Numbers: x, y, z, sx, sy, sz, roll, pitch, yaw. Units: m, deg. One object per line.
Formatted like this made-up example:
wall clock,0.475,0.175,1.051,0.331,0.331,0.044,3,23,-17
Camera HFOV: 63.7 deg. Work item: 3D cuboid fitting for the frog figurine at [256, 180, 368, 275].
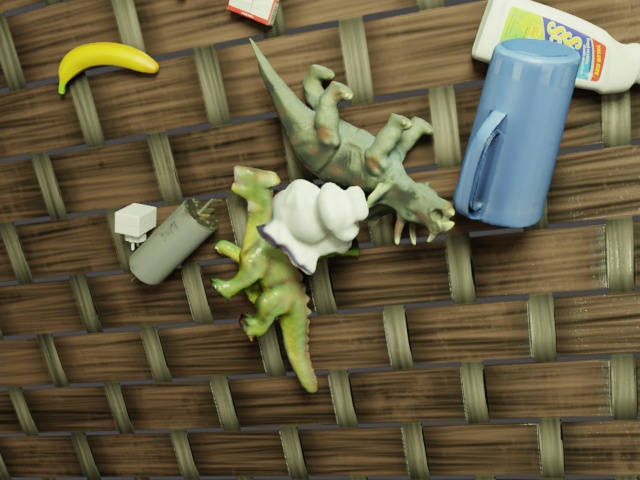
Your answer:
frog figurine,0.002,-0.040,0.792,0.157,0.138,0.124,-41,-6,24

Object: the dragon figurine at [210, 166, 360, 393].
dragon figurine,-0.041,0.052,0.898,0.241,0.408,0.123,-34,9,11
